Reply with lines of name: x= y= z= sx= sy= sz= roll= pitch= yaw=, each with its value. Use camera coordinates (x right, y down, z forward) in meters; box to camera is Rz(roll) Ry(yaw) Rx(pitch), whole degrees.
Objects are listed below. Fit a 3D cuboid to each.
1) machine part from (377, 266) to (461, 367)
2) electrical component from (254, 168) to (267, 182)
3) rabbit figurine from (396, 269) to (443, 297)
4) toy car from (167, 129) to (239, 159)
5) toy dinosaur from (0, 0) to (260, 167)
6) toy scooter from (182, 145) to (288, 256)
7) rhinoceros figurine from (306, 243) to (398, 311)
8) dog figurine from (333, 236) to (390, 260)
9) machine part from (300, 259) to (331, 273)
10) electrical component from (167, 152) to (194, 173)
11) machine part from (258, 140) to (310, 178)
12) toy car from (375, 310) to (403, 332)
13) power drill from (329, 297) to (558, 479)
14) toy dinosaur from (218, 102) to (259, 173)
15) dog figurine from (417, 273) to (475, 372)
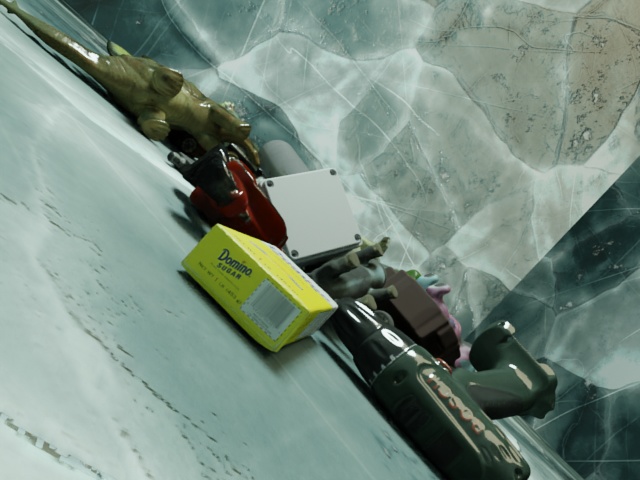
machine part: x=0.126 y=0.126 z=0.776 sx=0.179 sy=0.056 sz=0.179 roll=52 pitch=-18 yaw=24
electrical component: x=-0.109 y=-0.056 z=0.824 sx=0.075 sy=0.047 sz=0.119 roll=40 pitch=43 yaw=5
rabbit figurine: x=0.168 y=0.137 z=1.094 sx=0.121 sy=0.159 sz=0.170 roll=32 pitch=-20 yaw=40
toy car: x=-0.215 y=-0.166 z=1.044 sx=0.202 sy=0.053 sz=0.089 roll=33 pitch=13 yaw=-46
toy dinosaur: x=-0.267 y=-0.233 z=0.851 sx=0.470 sy=0.105 sz=0.199 roll=30 pitch=8 yaw=-46
toy scooter: x=-0.089 y=-0.034 z=0.593 sx=0.135 sy=0.075 sz=0.184 roll=52 pitch=-4 yaw=-19
rhinoceros figurine: x=0.033 y=0.058 z=0.667 sx=0.073 sy=0.112 sz=0.190 roll=66 pitch=19 yaw=4
dog figurine: x=0.004 y=0.028 z=0.931 sx=0.191 sy=0.121 sz=0.172 roll=22 pitch=-39 yaw=2
machine part: x=0.001 y=0.010 z=0.777 sx=0.039 sy=0.084 sz=0.139 roll=2 pitch=-15 yaw=-25
electrical component: x=-0.179 y=-0.094 z=0.770 sx=0.063 sy=0.021 sz=0.094 roll=45 pitch=3 yaw=25
machine part: x=-0.061 y=-0.118 z=0.977 sx=0.079 sy=0.079 sz=0.243 roll=41 pitch=11 yaw=-35
toy car: x=0.111 y=0.159 z=0.660 sx=0.202 sy=0.056 sz=0.073 roll=46 pitch=-2 yaw=35
power drill: x=0.139 y=0.134 z=0.548 sx=0.207 sy=0.086 sz=0.232 roll=4 pitch=39 yaw=-47
toy dinosaur: x=-0.175 y=-0.176 z=1.234 sx=0.404 sy=0.131 sz=0.192 roll=46 pitch=13 yaw=-33
dog figurine: x=0.182 y=0.181 z=0.942 sx=0.108 sy=0.192 sz=0.219 roll=-145 pitch=-138 yaw=-80
